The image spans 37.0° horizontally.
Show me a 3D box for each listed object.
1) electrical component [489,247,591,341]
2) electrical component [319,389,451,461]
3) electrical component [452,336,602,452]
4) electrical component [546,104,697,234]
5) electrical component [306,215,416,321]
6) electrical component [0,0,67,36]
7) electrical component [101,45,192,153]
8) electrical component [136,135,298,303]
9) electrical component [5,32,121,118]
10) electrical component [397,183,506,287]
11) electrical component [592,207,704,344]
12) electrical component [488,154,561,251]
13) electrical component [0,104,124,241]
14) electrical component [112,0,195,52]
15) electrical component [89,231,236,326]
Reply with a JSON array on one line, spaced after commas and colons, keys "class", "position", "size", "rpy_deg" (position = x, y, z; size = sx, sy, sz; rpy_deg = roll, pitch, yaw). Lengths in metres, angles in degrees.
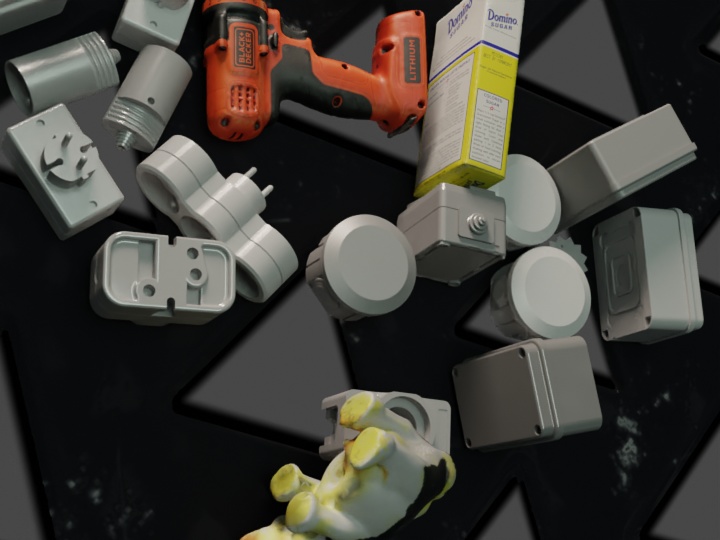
[{"class": "electrical component", "position": [0.153, 0.024, 0.924], "size": [0.080, 0.051, 0.080], "rpy_deg": [7, 74, -24]}, {"class": "electrical component", "position": [0.021, 0.123, 0.831], "size": [0.089, 0.056, 0.050], "rpy_deg": [10, 72, -23]}, {"class": "electrical component", "position": [0.130, 0.100, 0.857], "size": [0.057, 0.113, 0.078], "rpy_deg": [-4, 78, -29]}, {"class": "electrical component", "position": [0.222, -0.089, 0.956], "size": [0.109, 0.109, 0.056], "rpy_deg": [-26, 86, -29]}, {"class": "electrical component", "position": [0.000, 0.000, 0.857], "size": [0.080, 0.051, 0.080], "rpy_deg": [7, 74, -24]}, {"class": "electrical component", "position": [-0.273, -0.215, 0.779], "size": [0.113, 0.057, 0.078], "rpy_deg": [-30, 91, -29]}, {"class": "electrical component", "position": [-0.164, -0.125, 0.815], "size": [0.043, 0.043, 0.081], "rpy_deg": [29, 66, -16]}, {"class": "electrical component", "position": [-0.097, -0.049, 0.822], "size": [0.138, 0.052, 0.073], "rpy_deg": [47, 62, -7]}, {"class": "electrical component", "position": [-0.215, -0.147, 0.796], "size": [0.081, 0.043, 0.043], "rpy_deg": [-28, 89, -29]}, {"class": "electrical component", "position": [0.077, -0.033, 0.877], "size": [0.062, 0.096, 0.061], "rpy_deg": [12, 67, -22]}, {"class": "electrical component", "position": [0.258, 0.006, 0.965], "size": [0.057, 0.078, 0.113], "rpy_deg": [3, 75, -22]}, {"class": "electrical component", "position": [0.130, -0.056, 0.932], "size": [0.080, 0.051, 0.080], "rpy_deg": [8, 73, -28]}, {"class": "electrical component", "position": [-0.208, -0.075, 0.762], "size": [0.047, 0.076, 0.083], "rpy_deg": [-34, 92, -29]}, {"class": "electrical component", "position": [-0.149, -0.217, 0.829], "size": [0.047, 0.076, 0.083], "rpy_deg": [22, 68, -19]}, {"class": "electrical component", "position": [-0.145, 0.008, 0.779], "size": [0.095, 0.059, 0.053], "rpy_deg": [5, 74, -25]}]
